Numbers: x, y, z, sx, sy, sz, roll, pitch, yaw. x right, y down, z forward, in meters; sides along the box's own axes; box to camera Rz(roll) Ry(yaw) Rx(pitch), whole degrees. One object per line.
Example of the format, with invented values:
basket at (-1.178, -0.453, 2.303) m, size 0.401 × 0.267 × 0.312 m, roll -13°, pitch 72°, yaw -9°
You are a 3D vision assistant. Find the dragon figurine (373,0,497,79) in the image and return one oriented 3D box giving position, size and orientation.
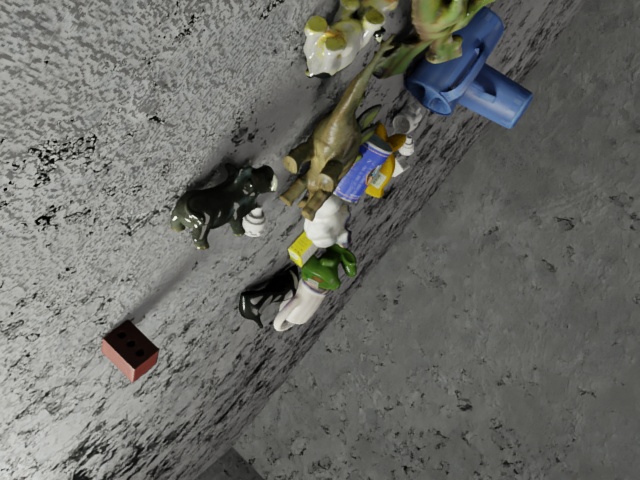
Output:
dragon figurine at (0.184, -0.382, 0.938) m, size 0.414 × 0.123 × 0.238 m, roll -19°, pitch 155°, yaw -51°

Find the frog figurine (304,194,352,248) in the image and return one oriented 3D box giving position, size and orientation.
frog figurine at (0.004, -0.061, 1.210) m, size 0.157 × 0.123 × 0.139 m, roll 41°, pitch 63°, yaw -51°

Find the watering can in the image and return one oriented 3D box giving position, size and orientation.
watering can at (-0.046, 0.205, 1.745) m, size 0.222 × 0.105 × 0.348 m, roll -53°, pitch 165°, yaw 12°
